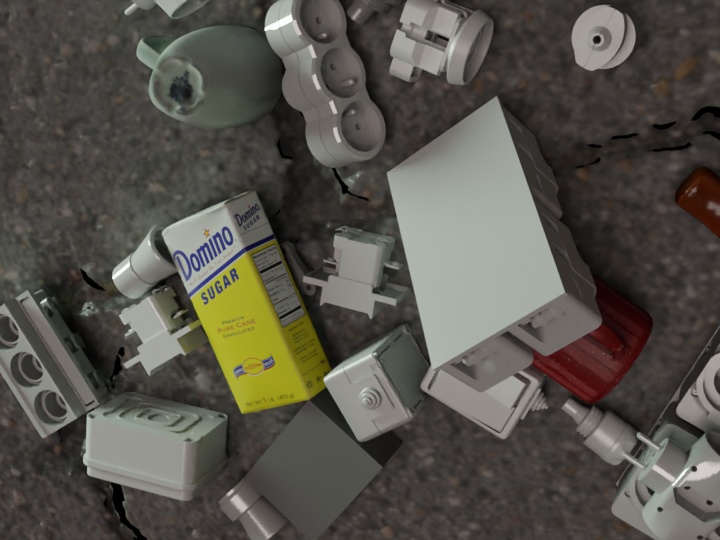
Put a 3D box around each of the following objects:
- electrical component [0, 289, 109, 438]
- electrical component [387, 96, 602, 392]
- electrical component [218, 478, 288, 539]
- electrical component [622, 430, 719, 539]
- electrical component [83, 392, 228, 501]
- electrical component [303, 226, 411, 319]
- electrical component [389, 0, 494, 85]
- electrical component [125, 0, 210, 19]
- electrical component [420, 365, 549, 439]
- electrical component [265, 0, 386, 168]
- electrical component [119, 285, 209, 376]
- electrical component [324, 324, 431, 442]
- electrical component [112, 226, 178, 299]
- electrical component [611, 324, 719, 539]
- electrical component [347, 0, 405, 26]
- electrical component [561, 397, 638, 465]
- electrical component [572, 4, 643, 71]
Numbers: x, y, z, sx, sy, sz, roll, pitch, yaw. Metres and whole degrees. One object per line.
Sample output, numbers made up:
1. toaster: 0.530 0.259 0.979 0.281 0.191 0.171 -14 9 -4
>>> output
1. electrical component: -0.292 0.084 0.999 0.079 0.063 0.121 -30 93 25
2. electrical component: 0.093 -0.018 0.771 0.105 0.186 0.060 -33 136 25
3. electrical component: -0.095 0.216 0.972 0.055 0.045 0.045 47 115 3
4. electrical component: 0.225 0.146 0.764 0.079 0.043 0.077 35 114 9
5. electrical component: -0.183 0.158 0.971 0.113 0.078 0.057 10 106 18
6. electrical component: 0.000 0.000 0.878 0.081 0.042 0.063 14 105 16
7. electrical component: 0.063 -0.172 0.798 0.057 0.058 0.078 26 112 15
8. electrical component: -0.168 -0.238 0.873 0.079 0.044 0.077 -31 92 25
9. electrical component: 0.105 0.087 0.852 0.096 0.061 0.061 31 113 10
10. electrical component: -0.037 -0.146 0.846 0.074 0.052 0.138 -9 105 52
11. electrical component: -0.177 0.052 0.959 0.081 0.042 0.063 -29 93 25
12. electrical component: 0.014 0.094 0.868 0.061 0.096 0.061 -29 93 26
13. electrical component: -0.187 -0.004 0.948 0.065 0.044 0.044 -35 91 30
14. electrical component: 0.279 0.128 0.798 0.105 0.060 0.186 30 113 10
15. electrical component: 0.015 -0.214 0.812 0.043 0.043 0.062 44 116 4
16. electrical component: 0.186 0.123 0.846 0.061 0.035 0.035 38 114 10
17. electrical component: 0.170 -0.162 0.747 0.043 0.081 0.043 6 107 19
